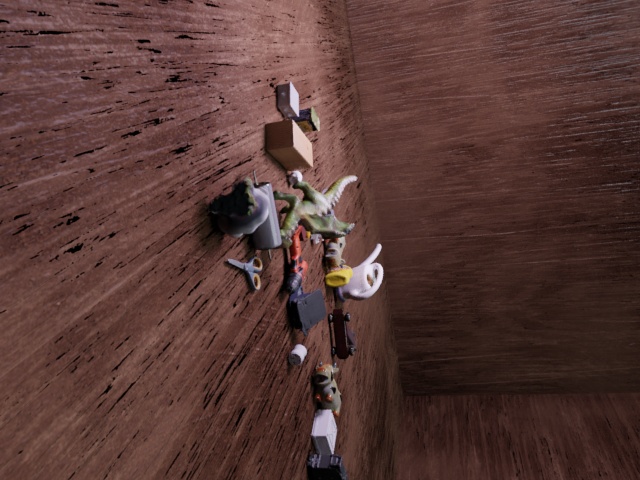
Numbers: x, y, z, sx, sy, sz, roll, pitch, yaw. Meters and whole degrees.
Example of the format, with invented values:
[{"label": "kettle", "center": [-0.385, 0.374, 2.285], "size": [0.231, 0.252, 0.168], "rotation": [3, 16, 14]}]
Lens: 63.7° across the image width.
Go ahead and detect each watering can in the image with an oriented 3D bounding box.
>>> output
[{"label": "watering can", "center": [0.176, 0.154, 2.253], "size": [0.102, 0.222, 0.355], "rotation": [57, 25, -24]}]

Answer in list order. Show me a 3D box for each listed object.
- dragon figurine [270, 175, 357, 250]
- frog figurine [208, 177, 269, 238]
[{"label": "dragon figurine", "center": [0.005, -0.078, 1.540], "size": [0.247, 0.414, 0.119], "rotation": [47, -30, 36]}, {"label": "frog figurine", "center": [-0.173, -0.065, 1.203], "size": [0.138, 0.123, 0.157], "rotation": [-58, 167, -9]}]
